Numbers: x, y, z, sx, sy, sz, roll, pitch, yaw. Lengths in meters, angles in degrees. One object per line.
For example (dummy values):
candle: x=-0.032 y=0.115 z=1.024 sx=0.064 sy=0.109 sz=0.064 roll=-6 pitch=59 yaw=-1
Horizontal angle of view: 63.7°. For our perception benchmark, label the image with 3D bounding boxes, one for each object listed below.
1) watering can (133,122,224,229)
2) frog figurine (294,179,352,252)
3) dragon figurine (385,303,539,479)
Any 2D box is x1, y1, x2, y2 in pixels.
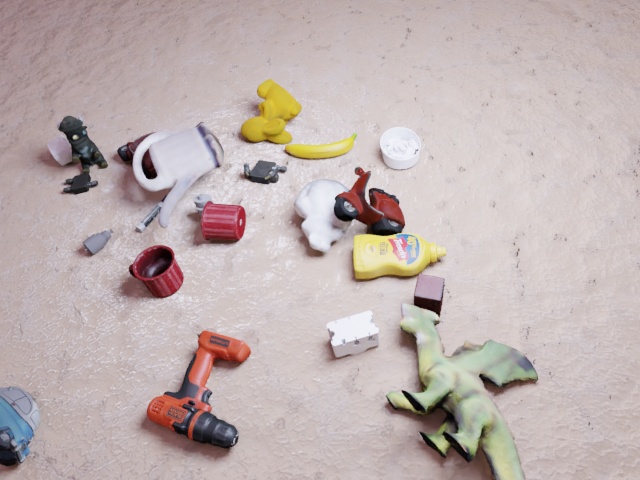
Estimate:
watering can: x=-0.338 y=-0.176 z=1.265 sx=0.225 sy=0.101 sz=0.355 roll=-25 pitch=50 yaw=-9
frog figurine: x=0.003 y=-0.058 z=1.151 sx=0.137 sy=0.120 sz=0.163 roll=25 pitch=45 yaw=5
dragon figurine: x=0.268 y=0.254 z=0.853 sx=0.246 sy=0.119 sz=0.416 roll=-32 pitch=53 yaw=-26
